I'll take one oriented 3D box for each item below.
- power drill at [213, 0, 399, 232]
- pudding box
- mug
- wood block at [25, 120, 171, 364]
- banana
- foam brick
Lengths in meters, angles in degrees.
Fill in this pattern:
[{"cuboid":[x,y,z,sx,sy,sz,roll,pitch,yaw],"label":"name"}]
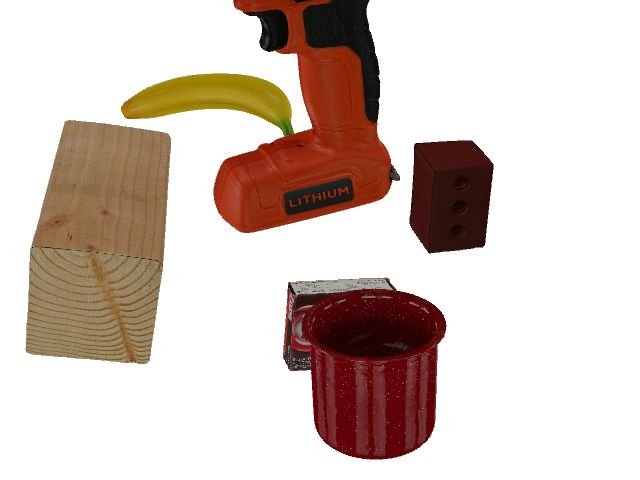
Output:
[{"cuboid":[-0.025,-0.098,0.575,0.184,0.188,0.057,-13,39,-18],"label":"power drill"},{"cuboid":[0.020,0.087,1.121,0.113,0.090,0.039,-3,27,-16],"label":"pudding box"},{"cuboid":[0.041,0.084,0.709,0.093,0.081,0.117,12,29,27],"label":"mug"},{"cuboid":[-0.166,-0.006,0.824,0.090,0.091,0.206,7,29,-10],"label":"wood block"},{"cuboid":[-0.110,-0.146,1.113,0.198,0.037,0.069,8,47,19],"label":"banana"},{"cuboid":[0.107,-0.037,0.884,0.053,0.078,0.051,-6,30,-12],"label":"foam brick"}]
